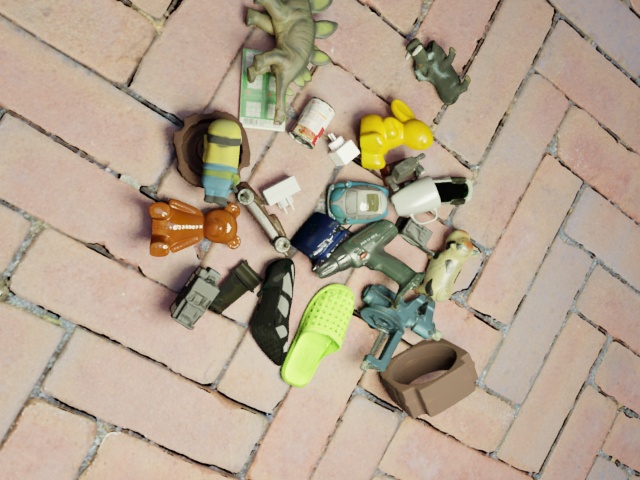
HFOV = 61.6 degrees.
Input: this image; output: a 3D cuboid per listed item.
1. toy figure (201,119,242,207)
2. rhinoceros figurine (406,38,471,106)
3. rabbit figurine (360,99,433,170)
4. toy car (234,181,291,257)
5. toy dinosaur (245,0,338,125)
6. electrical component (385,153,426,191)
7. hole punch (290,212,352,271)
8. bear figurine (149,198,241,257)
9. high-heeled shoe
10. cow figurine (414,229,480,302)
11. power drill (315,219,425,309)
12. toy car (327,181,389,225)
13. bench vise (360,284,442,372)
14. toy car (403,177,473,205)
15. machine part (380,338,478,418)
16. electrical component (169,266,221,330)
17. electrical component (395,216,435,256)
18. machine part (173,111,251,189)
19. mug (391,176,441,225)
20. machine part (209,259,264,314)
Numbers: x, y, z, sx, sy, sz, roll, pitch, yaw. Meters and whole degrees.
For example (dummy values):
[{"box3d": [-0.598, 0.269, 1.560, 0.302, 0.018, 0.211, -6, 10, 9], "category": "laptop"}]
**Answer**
[{"box3d": [-0.207, -0.164, 1.137, 0.082, 0.089, 0.180, 11, 87, -26], "category": "toy figure"}, {"box3d": [0.291, -0.427, 1.348, 0.112, 0.073, 0.190, -42, 107, 1], "category": "rhinoceros figurine"}, {"box3d": [0.184, -0.250, 1.288, 0.173, 0.121, 0.162, 1, 50, 14], "category": "rabbit figurine"}, {"box3d": [-0.127, -0.049, 1.229, 0.053, 0.089, 0.202, -39, 103, -7], "category": "toy car"}, {"box3d": [-0.065, -0.491, 1.213, 0.198, 0.105, 0.471, 3, 88, -26], "category": "toy dinosaur"}, {"box3d": [0.207, -0.160, 1.285, 0.102, 0.078, 0.045, -31, 81, -16], "category": "electrical component"}, {"box3d": [-0.003, -0.004, 1.263, 0.092, 0.116, 0.142, 45, 80, -7], "category": "hole punch"}, {"box3d": [-0.267, -0.026, 1.170, 0.196, 0.132, 0.120, 3, 97, -12], "category": "bear figurine"}, {"box3d": [-0.093, 0.168, 1.285, 0.145, 0.086, 0.248, -44, 135, -47], "category": "high-heeled shoe"}, {"box3d": [0.325, 0.064, 1.361, 0.085, 0.127, 0.195, 23, 90, -21], "category": "cow figurine"}, {"box3d": [0.131, 0.071, 1.293, 0.232, 0.085, 0.207, -41, 65, -18], "category": "power drill"}, {"box3d": [0.103, -0.087, 1.293, 0.162, 0.103, 0.109, 0, 95, -16], "category": "toy car"}, {"box3d": [0.180, 0.228, 1.320, 0.223, 0.129, 0.240, 37, 65, -9], "category": "bench vise"}, {"box3d": [0.299, -0.122, 1.377, 0.202, 0.056, 0.073, -6, 102, -16], "category": "toy car"}, {"box3d": [0.267, 0.337, 1.323, 0.201, 0.201, 0.087, -28, 104, -14], "category": "machine part"}, {"box3d": [-0.271, 0.121, 1.183, 0.058, 0.115, 0.134, 36, 85, -19], "category": "electrical component"}, {"box3d": [0.248, -0.010, 1.358, 0.119, 0.075, 0.047, 32, 84, -13], "category": "electrical component"}, {"box3d": [-0.243, -0.200, 1.200, 0.179, 0.056, 0.179, -1, 93, -18], "category": "machine part"}, {"box3d": [0.231, -0.088, 1.296, 0.107, 0.081, 0.109, -19, 90, 4], "category": "mug"}, {"box3d": [-0.201, 0.116, 1.246, 0.139, 0.039, 0.084, -41, 110, -12], "category": "machine part"}]
